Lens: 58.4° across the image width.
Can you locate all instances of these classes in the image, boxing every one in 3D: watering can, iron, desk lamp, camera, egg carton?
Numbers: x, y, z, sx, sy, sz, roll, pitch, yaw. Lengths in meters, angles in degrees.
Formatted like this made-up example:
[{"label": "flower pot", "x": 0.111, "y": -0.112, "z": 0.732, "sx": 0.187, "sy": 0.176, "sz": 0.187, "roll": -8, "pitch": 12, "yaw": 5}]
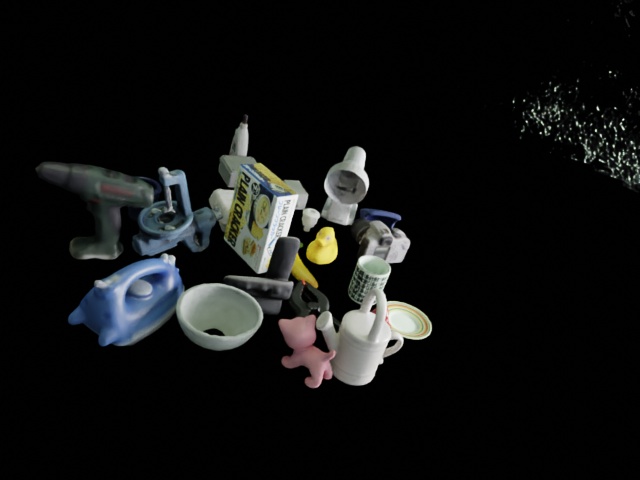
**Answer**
[{"label": "watering can", "x": 0.080, "y": 0.182, "z": 1.117, "sx": 0.173, "sy": 0.194, "sz": 0.100, "roll": -2, "pitch": 35, "yaw": -31}, {"label": "iron", "x": -0.342, "y": 0.091, "z": 1.094, "sx": 0.118, "sy": 0.141, "sz": 0.259, "roll": 28, "pitch": 31, "yaw": 18}, {"label": "desk lamp", "x": 0.073, "y": -0.152, "z": 1.649, "sx": 0.118, "sy": 0.213, "sz": 0.203, "roll": 18, "pitch": 30, "yaw": 0}, {"label": "camera", "x": 0.156, "y": -0.010, "z": 1.570, "sx": 0.143, "sy": 0.101, "sz": 0.136, "roll": -2, "pitch": 35, "yaw": -31}, {"label": "egg carton", "x": -0.231, "y": -0.080, "z": 1.509, "sx": 0.107, "sy": 0.069, "sz": 0.150, "roll": -1, "pitch": 35, "yaw": -29}]

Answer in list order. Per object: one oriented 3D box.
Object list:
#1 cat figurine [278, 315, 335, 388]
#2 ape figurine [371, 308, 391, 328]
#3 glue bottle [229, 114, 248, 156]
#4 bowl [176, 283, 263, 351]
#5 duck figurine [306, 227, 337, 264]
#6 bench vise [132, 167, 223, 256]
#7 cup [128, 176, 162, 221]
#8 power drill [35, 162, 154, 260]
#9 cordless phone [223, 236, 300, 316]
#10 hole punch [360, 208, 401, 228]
[{"label": "cat figurine", "x": -0.024, "y": 0.202, "z": 1.105, "sx": 0.127, "sy": 0.118, "sz": 0.067, "roll": 32, "pitch": 33, "yaw": 23}, {"label": "ape figurine", "x": 0.123, "y": 0.181, "z": 1.243, "sx": 0.078, "sy": 0.092, "sz": 0.076, "roll": 7, "pitch": 32, "yaw": -18}, {"label": "glue bottle", "x": -0.247, "y": -0.310, "z": 1.780, "sx": 0.037, "sy": 0.173, "sz": 0.078, "roll": -1, "pitch": 35, "yaw": -29}, {"label": "bowl", "x": -0.200, "y": 0.162, "z": 1.119, "sx": 0.167, "sy": 0.075, "sz": 0.167, "roll": 13, "pitch": 30, "yaw": -8}, {"label": "duck figurine", "x": 0.014, "y": 0.005, "z": 1.484, "sx": 0.077, "sy": 0.086, "sz": 0.105, "roll": 29, "pitch": 32, "yaw": 19}, {"label": "bench vise", "x": -0.321, "y": -0.075, "z": 1.302, "sx": 0.121, "sy": 0.220, "sz": 0.208, "roll": 31, "pitch": 32, "yaw": 22}, {"label": "cup", "x": -0.450, "y": -0.101, "z": 1.402, "sx": 0.117, "sy": 0.095, "sz": 0.092, "roll": 27, "pitch": 31, "yaw": 15}, {"label": "power drill", "x": -0.474, "y": -0.063, "z": 1.211, "sx": 0.230, "sy": 0.208, "sz": 0.075, "roll": 0, "pitch": 34, "yaw": -28}, {"label": "cordless phone", "x": -0.122, "y": 0.061, "z": 1.218, "sx": 0.148, "sy": 0.185, "sz": 0.094, "roll": 5, "pitch": 32, "yaw": -21}, {"label": "hole punch", "x": 0.169, "y": -0.064, "z": 1.677, "sx": 0.109, "sy": 0.091, "sz": 0.101, "roll": 9, "pitch": 31, "yaw": -16}]
